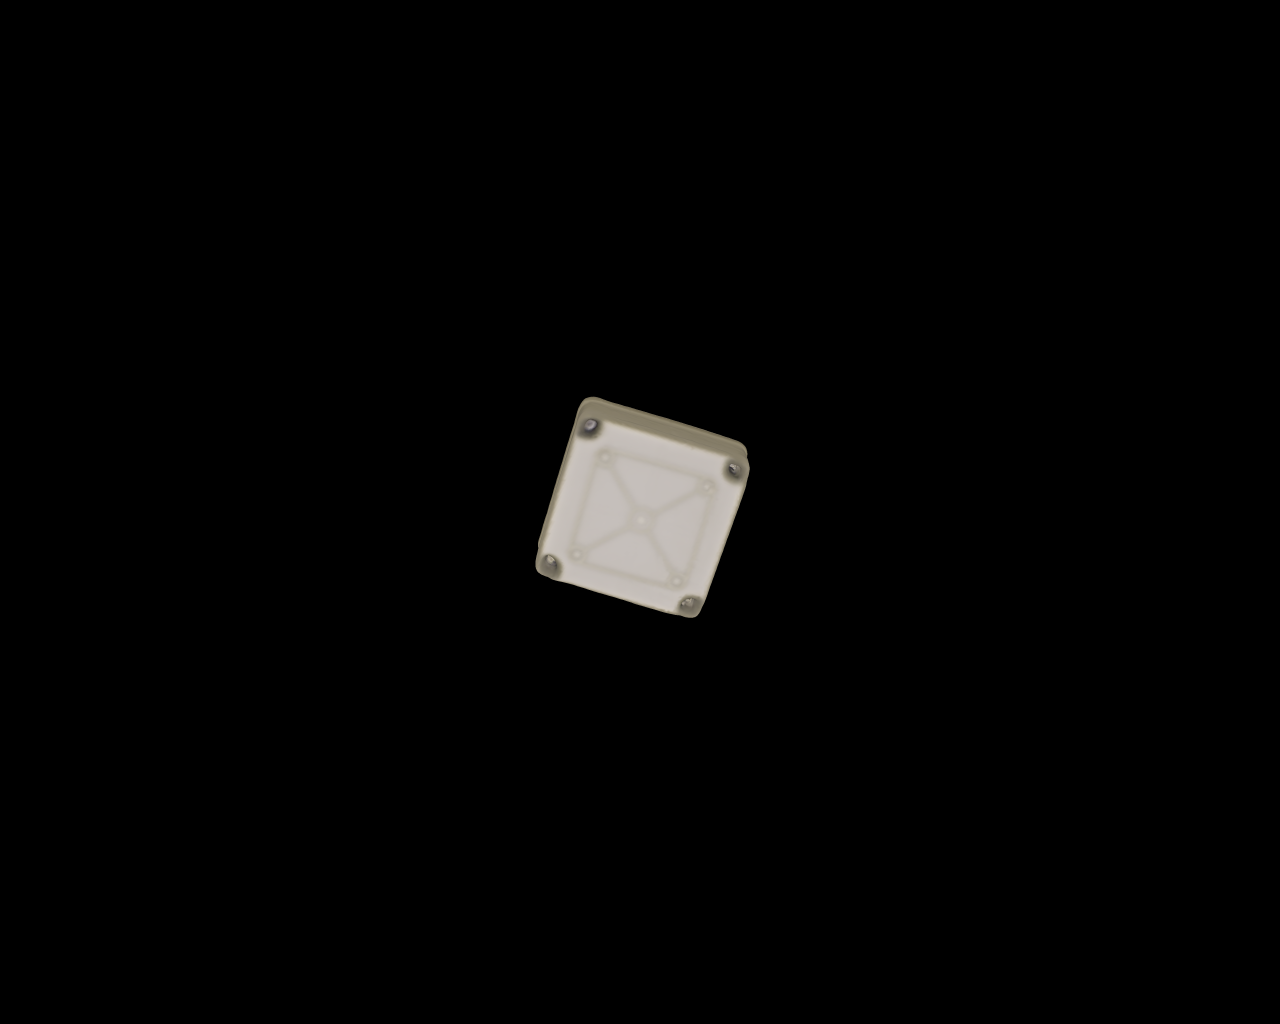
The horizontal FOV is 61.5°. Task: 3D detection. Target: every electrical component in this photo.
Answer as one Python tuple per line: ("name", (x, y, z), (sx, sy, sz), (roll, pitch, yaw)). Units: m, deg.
("electrical component", (0.001, -0.003, 0.650), (0.109, 0.108, 0.056), (17, 16, -5))
